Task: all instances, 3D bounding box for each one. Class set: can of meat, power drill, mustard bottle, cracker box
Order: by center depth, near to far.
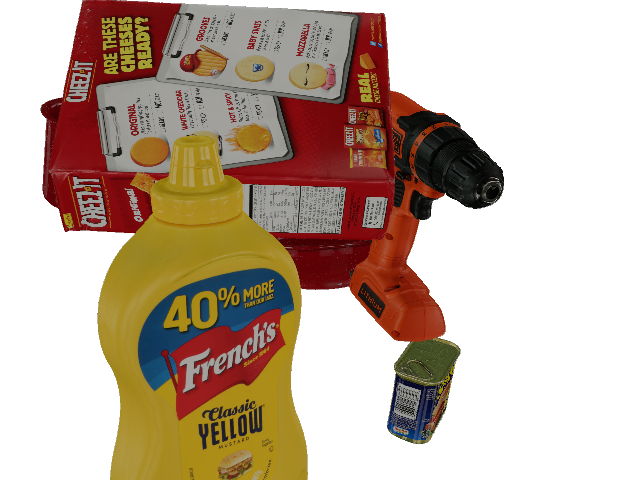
[{"bbox_3d":[-0.054,0.046,0.495,0.096,0.192,0.058,-12,22,-29],"label":"mustard bottle"},{"bbox_3d":[-0.061,-0.082,0.720,0.213,0.164,0.072,1,-39,-2],"label":"cracker box"},{"bbox_3d":[0.083,-0.014,0.887,0.057,0.188,0.185,-2,27,-23],"label":"power drill"},{"bbox_3d":[0.115,0.168,1.203,0.057,0.084,0.102,16,26,17],"label":"can of meat"}]

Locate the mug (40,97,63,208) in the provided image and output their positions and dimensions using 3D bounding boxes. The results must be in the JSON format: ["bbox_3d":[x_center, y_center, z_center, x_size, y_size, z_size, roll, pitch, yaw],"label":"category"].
[{"bbox_3d":[-0.198,-0.068,0.918,0.093,0.081,0.117,7,23,-6],"label":"mug"}]

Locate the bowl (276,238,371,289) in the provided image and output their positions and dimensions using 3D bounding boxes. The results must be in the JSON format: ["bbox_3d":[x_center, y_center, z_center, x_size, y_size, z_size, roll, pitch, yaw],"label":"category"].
[{"bbox_3d":[0.006,0.012,1.101,0.162,0.055,0.162,-4,13,1],"label":"bowl"}]
